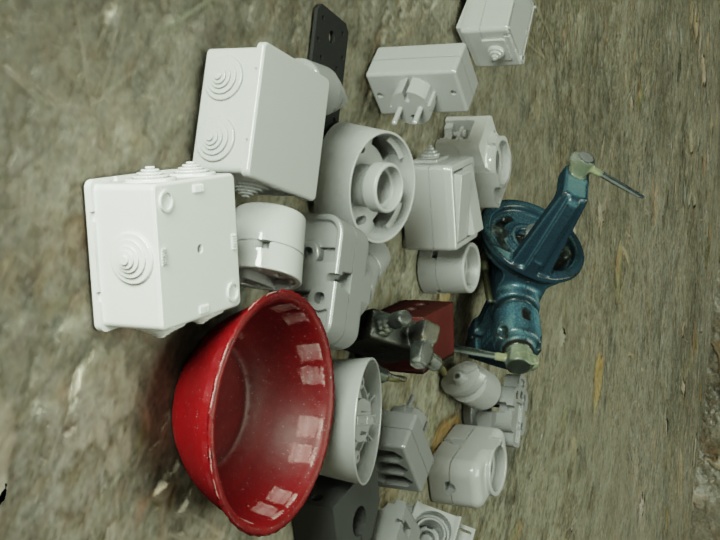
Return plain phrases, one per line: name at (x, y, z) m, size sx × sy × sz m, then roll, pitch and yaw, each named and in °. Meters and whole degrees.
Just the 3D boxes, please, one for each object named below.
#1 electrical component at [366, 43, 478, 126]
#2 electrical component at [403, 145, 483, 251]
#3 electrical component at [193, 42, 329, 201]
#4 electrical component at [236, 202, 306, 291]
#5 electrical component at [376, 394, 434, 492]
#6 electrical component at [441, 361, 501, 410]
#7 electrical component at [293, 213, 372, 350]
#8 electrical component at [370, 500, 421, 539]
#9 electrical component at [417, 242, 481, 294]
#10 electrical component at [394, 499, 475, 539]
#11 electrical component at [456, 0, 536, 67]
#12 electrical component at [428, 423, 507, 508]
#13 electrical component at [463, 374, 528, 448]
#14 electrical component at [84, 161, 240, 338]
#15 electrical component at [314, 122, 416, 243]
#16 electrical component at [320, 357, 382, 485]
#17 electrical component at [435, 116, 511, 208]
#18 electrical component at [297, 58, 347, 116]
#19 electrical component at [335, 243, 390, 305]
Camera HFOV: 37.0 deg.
electrical component at (0.048, -0.151, 0.921) m, size 0.047 × 0.083 × 0.075 m, roll 64°, pitch 38°, yaw -45°
electrical component at (0.078, -0.070, 1.014) m, size 0.062 × 0.061 × 0.096 m, roll -30°, pitch 119°, yaw -60°
electrical component at (-0.067, -0.098, 0.727) m, size 0.100 × 0.048 × 0.099 m, roll 16°, pitch 79°, yaw -62°
electrical component at (-0.064, -0.016, 0.737) m, size 0.055 × 0.055 × 0.047 m, roll 38°, pitch 55°, yaw -59°
electrical component at (0.038, 0.147, 0.968) m, size 0.076 × 0.047 × 0.065 m, roll -63°, pitch 145°, yaw -40°
electrical component at (0.115, 0.119, 1.127) m, size 0.081 × 0.043 × 0.043 m, roll 34°, pitch 62°, yaw -60°
electrical component at (-0.028, 0.010, 0.812) m, size 0.059 × 0.054 × 0.095 m, roll 26°, pitch 69°, yaw -62°
electrical component at (0.014, 0.249, 0.924) m, size 0.055 × 0.050 × 0.089 m, roll 64°, pitch 38°, yaw -45°
electrical component at (0.088, -0.003, 1.057) m, size 0.055 × 0.047 × 0.055 m, roll -10°, pitch 101°, yaw -63°
electrical component at (0.049, 0.281, 0.975) m, size 0.063 × 0.079 × 0.121 m, roll 106°, pitch 5°, yaw -56°
electrical component at (0.141, -0.258, 1.126) m, size 0.061 × 0.061 × 0.096 m, roll 52°, pitch 47°, yaw -53°
electrical component at (0.116, 0.203, 1.119) m, size 0.095 × 0.059 × 0.053 m, roll -39°, pitch 126°, yaw -57°
electrical component at (0.149, 0.153, 1.183) m, size 0.058 × 0.057 × 0.078 m, roll 30°, pitch 65°, yaw -61°
electrical component at (-0.114, -0.013, 0.640) m, size 0.100 × 0.048 × 0.099 m, roll -20°, pitch 110°, yaw -62°
electrical component at (-0.001, -0.069, 0.870) m, size 0.099 × 0.064 × 0.099 m, roll -16°, pitch 110°, yaw -51°
electrical component at (-0.011, 0.117, 0.845) m, size 0.099 × 0.064 × 0.099 m, roll -6°, pitch 96°, yaw -63°
electrical component at (0.120, -0.110, 1.104) m, size 0.050 × 0.056 × 0.089 m, roll -67°, pitch 147°, yaw -36°
electrical component at (-0.032, -0.134, 0.806) m, size 0.078 × 0.040 × 0.040 m, roll 0°, pitch 92°, yaw -64°
electrical component at (0.000, 0.000, 0.886) m, size 0.065 × 0.044 × 0.044 m, roll -54°, pitch 139°, yaw -56°
